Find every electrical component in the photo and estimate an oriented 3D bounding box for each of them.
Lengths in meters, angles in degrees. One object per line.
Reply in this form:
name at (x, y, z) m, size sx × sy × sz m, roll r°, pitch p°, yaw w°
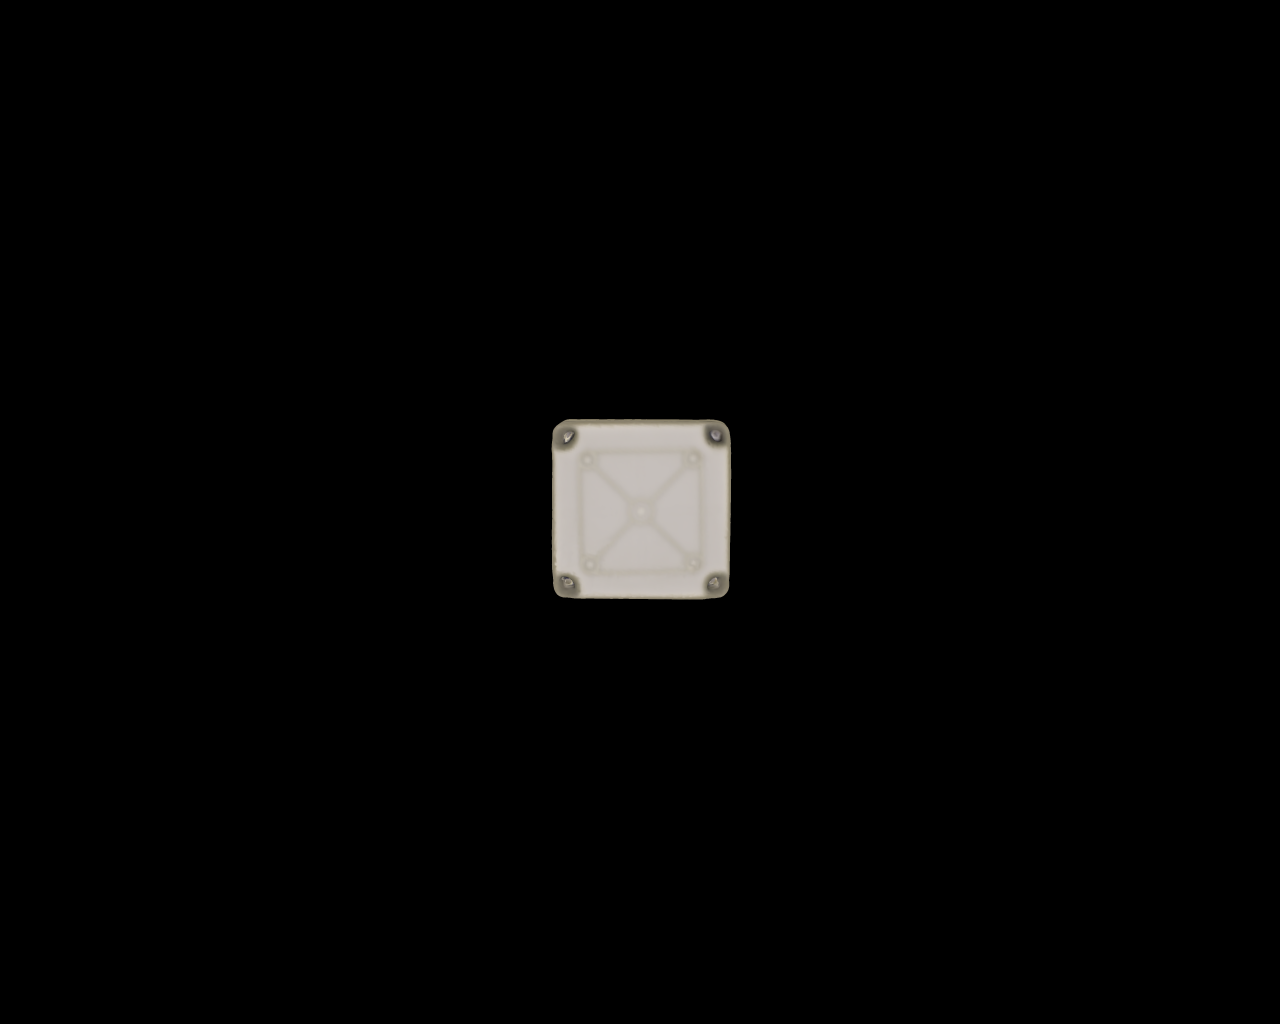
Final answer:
electrical component at (0.001, -0.003, 0.650) m, size 0.109 × 0.108 × 0.056 m, roll 0°, pitch 4°, yaw 0°
